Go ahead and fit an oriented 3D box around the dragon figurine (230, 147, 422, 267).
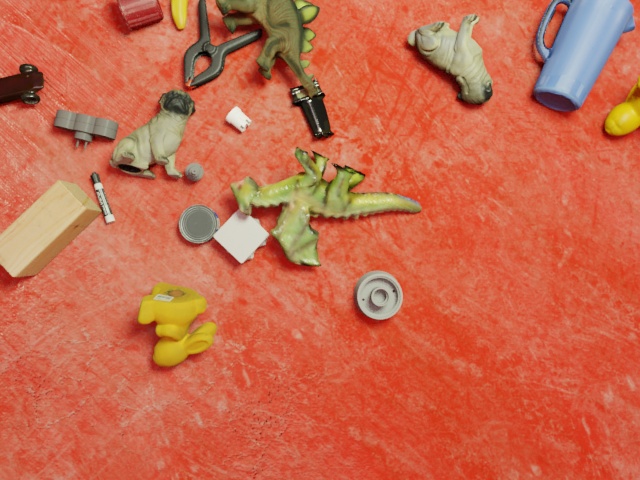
[{"bbox_3d":[0.003,-0.057,1.124,0.409,0.242,0.123,25,6,-10],"label":"dragon figurine"}]
